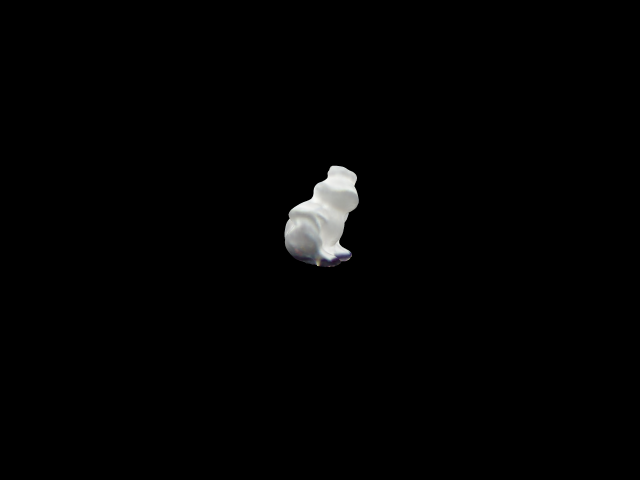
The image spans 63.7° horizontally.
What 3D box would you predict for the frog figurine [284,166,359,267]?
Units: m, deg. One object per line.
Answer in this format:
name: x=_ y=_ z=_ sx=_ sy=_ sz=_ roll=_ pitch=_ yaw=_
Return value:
frog figurine: x=0.003 y=-0.043 z=0.850 sx=0.122 sy=0.159 sz=0.138 roll=3 pitch=4 yaw=40
